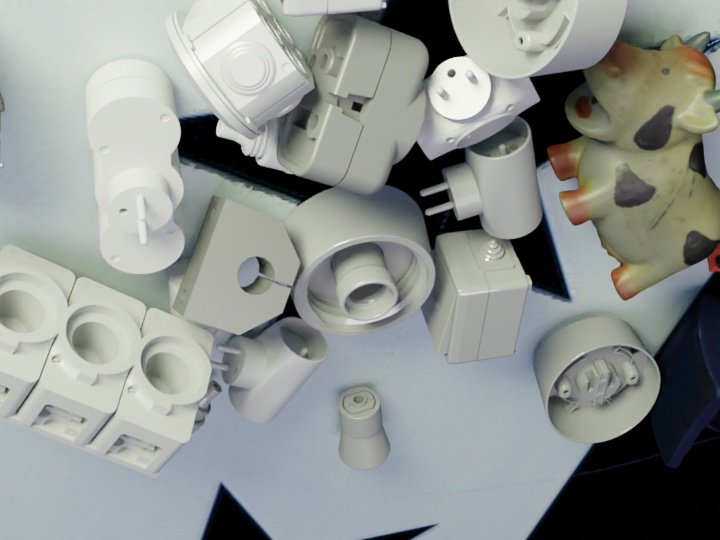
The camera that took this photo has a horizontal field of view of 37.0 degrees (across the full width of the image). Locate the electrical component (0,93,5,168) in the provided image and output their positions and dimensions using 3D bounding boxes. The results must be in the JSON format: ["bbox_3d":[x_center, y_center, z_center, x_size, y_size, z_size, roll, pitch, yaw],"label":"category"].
[{"bbox_3d":[-0.230,-0.091,0.572,0.061,0.061,0.096,-11,137,-6],"label":"electrical component"}]

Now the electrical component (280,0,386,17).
[{"bbox_3d":[-0.021,-0.175,0.551,0.061,0.061,0.096,-7,136,-10],"label":"electrical component"}]

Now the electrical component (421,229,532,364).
[{"bbox_3d":[0.082,0.015,0.780,0.061,0.061,0.096,-7,136,-10],"label":"electrical component"}]

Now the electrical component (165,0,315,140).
[{"bbox_3d":[-0.065,-0.116,0.587,0.051,0.080,0.080,-33,135,10],"label":"electrical component"}]

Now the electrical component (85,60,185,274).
[{"bbox_3d":[-0.131,-0.047,0.640,0.052,0.073,0.138,-5,136,-12],"label":"electrical component"}]

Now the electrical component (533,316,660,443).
[{"bbox_3d":[0.195,0.088,0.890,0.099,0.064,0.099,-9,137,-8],"label":"electrical component"}]

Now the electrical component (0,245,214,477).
[{"bbox_3d":[-0.177,0.057,0.691,0.150,0.089,0.061,26,135,-19],"label":"electrical component"}]

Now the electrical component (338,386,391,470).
[{"bbox_3d":[0.001,0.128,0.889,0.044,0.044,0.065,-11,132,-6],"label":"electrical component"}]

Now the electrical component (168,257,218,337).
[{"bbox_3d":[-0.111,0.026,0.746,0.040,0.040,0.078,-6,136,-12],"label":"electrical component"}]

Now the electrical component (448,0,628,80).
[{"bbox_3d":[0.098,-0.155,0.588,0.064,0.099,0.099,-5,136,-21],"label":"electrical component"}]

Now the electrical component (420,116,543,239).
[{"bbox_3d":[0.080,-0.056,0.719,0.079,0.043,0.077,-18,137,1],"label":"electrical component"}]

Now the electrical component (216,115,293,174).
[{"bbox_3d":[-0.057,-0.080,0.659,0.061,0.035,0.035,12,130,-24],"label":"electrical component"}]

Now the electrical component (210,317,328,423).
[{"bbox_3d":[-0.077,0.071,0.801,0.079,0.044,0.077,18,127,-32],"label":"electrical component"}]

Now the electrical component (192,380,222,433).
[{"bbox_3d":[-0.132,0.106,0.828,0.061,0.035,0.035,-39,133,18],"label":"electrical component"}]

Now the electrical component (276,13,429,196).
[{"bbox_3d":[-0.002,-0.095,0.625,0.059,0.054,0.095,14,101,-30],"label":"electrical component"}]

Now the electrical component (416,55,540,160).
[{"bbox_3d":[0.063,-0.105,0.647,0.077,0.044,0.079,-28,172,12],"label":"electrical component"}]

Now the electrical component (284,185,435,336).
[{"bbox_3d":[0.000,0.000,0.740,0.108,0.060,0.108,-9,137,-9],"label":"electrical component"}]
